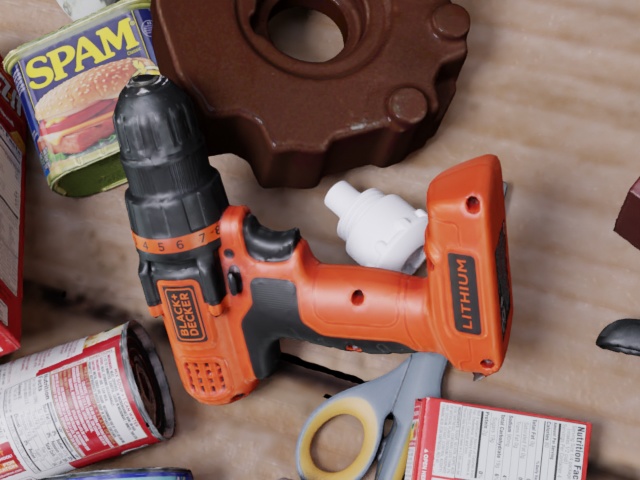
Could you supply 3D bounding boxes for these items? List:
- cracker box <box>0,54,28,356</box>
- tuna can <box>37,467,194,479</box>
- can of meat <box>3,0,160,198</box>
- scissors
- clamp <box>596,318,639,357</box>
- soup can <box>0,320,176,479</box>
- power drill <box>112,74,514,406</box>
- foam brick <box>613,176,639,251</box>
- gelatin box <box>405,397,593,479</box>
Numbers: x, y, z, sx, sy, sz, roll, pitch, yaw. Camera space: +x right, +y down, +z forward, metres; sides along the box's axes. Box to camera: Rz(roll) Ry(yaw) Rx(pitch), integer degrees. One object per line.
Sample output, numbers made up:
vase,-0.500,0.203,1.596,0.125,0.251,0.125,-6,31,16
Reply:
cracker box,-0.249,-0.012,0.579,0.164,0.072,0.214,-20,45,5
tuna can,-0.107,0.139,0.553,0.086,0.086,0.034,-8,74,9
can of meat,-0.123,-0.081,0.626,0.102,0.057,0.084,-23,76,5
scissors,0.043,0.060,0.580,0.096,0.016,0.202,6,78,12
clamp,0.262,0.087,0.519,0.210,0.036,0.164,-20,75,10
soup can,-0.138,0.091,0.578,0.102,0.068,0.068,-19,74,3
power drill,-0.003,0.001,0.528,0.188,0.057,0.184,-1,120,20
foam brick,0.188,-0.018,0.538,0.053,0.078,0.051,40,85,17
gelatin box,0.088,0.122,0.539,0.089,0.030,0.073,10,78,-5
